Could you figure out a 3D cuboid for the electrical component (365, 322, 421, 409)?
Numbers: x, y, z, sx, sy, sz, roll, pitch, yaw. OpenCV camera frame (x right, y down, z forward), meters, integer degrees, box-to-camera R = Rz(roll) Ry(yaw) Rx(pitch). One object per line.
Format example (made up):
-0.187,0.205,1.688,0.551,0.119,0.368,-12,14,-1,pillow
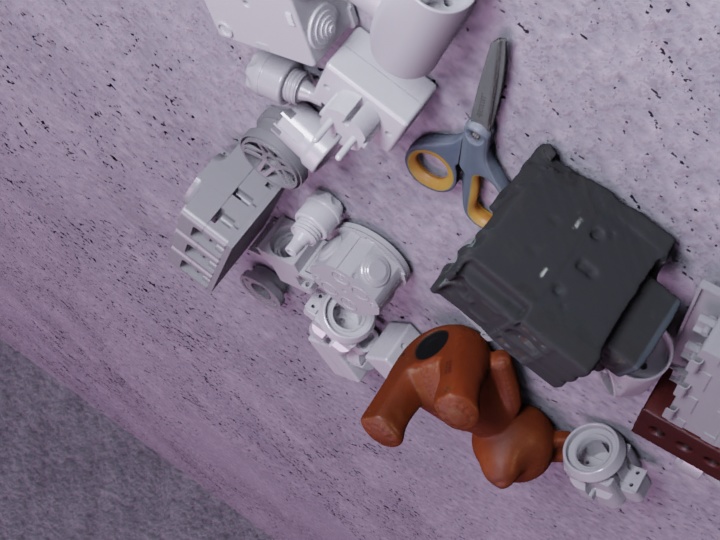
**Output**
0.063,0.096,1.057,0.083,0.047,0.076,47,156,-25,electrical component

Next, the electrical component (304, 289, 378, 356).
-0.016,0.048,1.066,0.078,0.058,0.057,36,161,0,electrical component

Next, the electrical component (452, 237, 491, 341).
0.115,0.004,0.782,0.062,0.061,0.096,43,149,-17,electrical component

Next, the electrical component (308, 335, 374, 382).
-0.002,0.082,1.126,0.077,0.047,0.065,15,150,42,electrical component

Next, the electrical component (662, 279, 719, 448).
0.241,0.065,0.703,0.079,0.063,0.121,29,157,18,electrical component

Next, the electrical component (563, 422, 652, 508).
0.217,0.174,0.970,0.078,0.058,0.057,16,153,42,electrical component

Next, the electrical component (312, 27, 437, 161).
-0.001,-0.105,0.705,0.066,0.076,0.047,37,158,-1,electrical component

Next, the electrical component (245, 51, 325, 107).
-0.051,-0.135,0.778,0.061,0.035,0.035,27,157,17,electrical component

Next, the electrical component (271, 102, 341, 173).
-0.039,-0.103,0.819,0.046,0.040,0.040,42,158,1,electrical component

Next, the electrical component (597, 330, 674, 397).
0.186,0.046,0.759,0.077,0.044,0.079,67,-175,-74,electrical component

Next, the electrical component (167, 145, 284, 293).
-0.127,-0.049,0.992,0.062,0.089,0.150,37,158,-2,electrical component

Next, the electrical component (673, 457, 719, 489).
0.279,0.148,0.838,0.055,0.045,0.045,30,158,18,electrical component

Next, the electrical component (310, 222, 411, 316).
0.000,0.000,0.951,0.080,0.051,0.080,31,158,14,electrical component

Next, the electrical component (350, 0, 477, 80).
0.021,-0.156,0.611,0.079,0.044,0.077,37,158,0,electrical component

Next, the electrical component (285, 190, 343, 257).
-0.042,-0.037,0.924,0.035,0.061,0.035,31,158,14,electrical component

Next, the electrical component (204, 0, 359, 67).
-0.058,-0.181,0.674,0.100,0.048,0.099,24,155,29,electrical component

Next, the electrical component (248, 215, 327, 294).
-0.060,-0.013,1.030,0.081,0.042,0.063,25,157,28,electrical component
